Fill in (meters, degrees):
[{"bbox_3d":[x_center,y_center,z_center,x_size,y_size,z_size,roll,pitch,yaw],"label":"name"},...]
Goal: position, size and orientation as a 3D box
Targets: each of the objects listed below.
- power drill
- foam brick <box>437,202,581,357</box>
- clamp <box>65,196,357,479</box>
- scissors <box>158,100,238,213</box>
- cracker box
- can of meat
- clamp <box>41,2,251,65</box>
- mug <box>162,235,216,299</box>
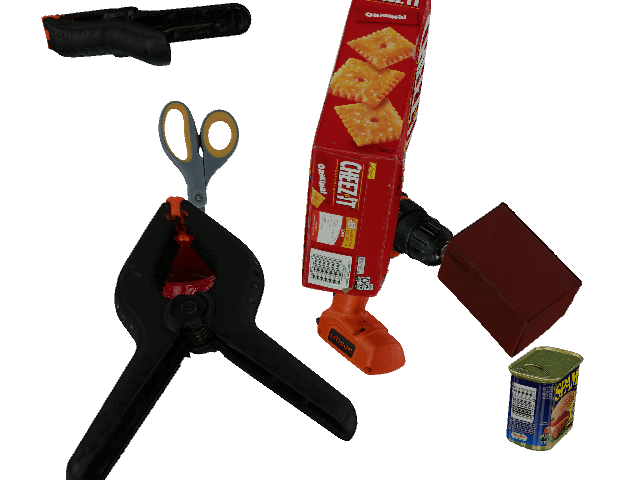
[{"bbox_3d":[0.060,0.037,1.076,0.057,0.188,0.185,-9,28,-32],"label":"power drill"},{"bbox_3d":[0.124,0.026,0.705,0.051,0.078,0.053,-32,-23,-20],"label":"foam brick"},{"bbox_3d":[-0.066,0.054,0.652,0.164,0.210,0.036,-7,-42,1],"label":"clamp"},{"bbox_3d":[-0.116,-0.056,1.140,0.096,0.202,0.016,-16,-4,-23],"label":"scissors"},{"bbox_3d":[0.041,-0.085,0.879,0.072,0.213,0.164,10,-41,5],"label":"cracker box"},{"bbox_3d":[0.242,0.171,1.158,0.058,0.084,0.101,11,16,31],"label":"can of meat"},{"bbox_3d":[-0.142,-0.166,0.841,0.172,0.039,0.120,14,24,36],"label":"clamp"},{"bbox_3d":[-0.117,0.052,0.968,0.093,0.081,0.117,-16,37,-24],"label":"mug"}]
